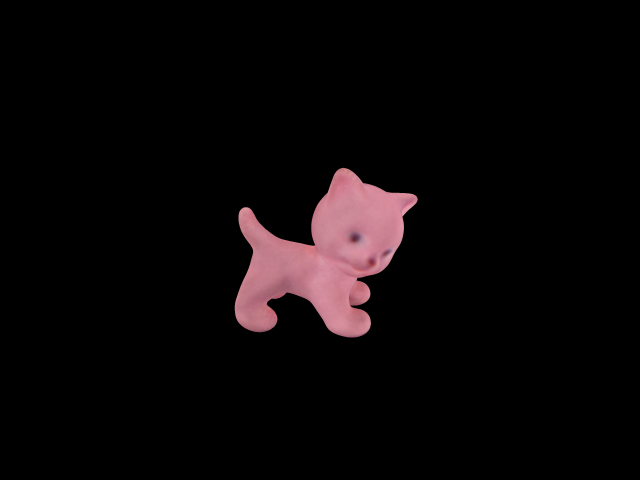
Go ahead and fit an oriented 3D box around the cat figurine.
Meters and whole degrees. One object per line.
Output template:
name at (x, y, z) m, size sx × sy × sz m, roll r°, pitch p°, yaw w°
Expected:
cat figurine at (0.004, 0.001, 0.400) m, size 0.127 × 0.118 × 0.067 m, roll 2°, pitch 27°, yaw 3°
